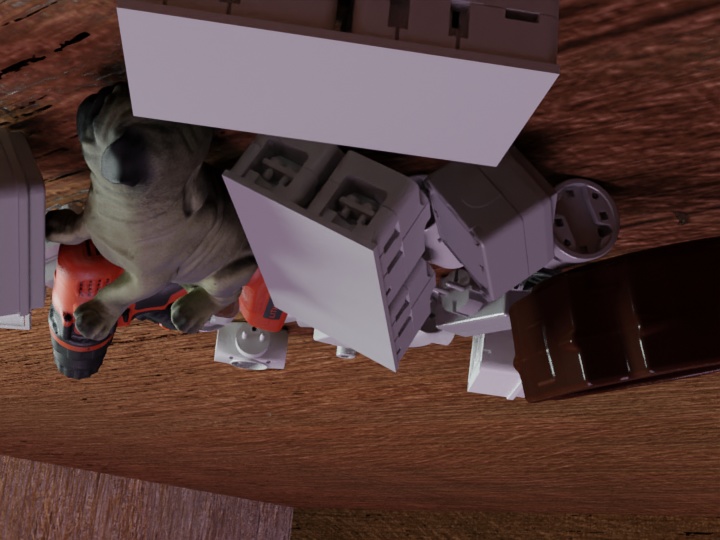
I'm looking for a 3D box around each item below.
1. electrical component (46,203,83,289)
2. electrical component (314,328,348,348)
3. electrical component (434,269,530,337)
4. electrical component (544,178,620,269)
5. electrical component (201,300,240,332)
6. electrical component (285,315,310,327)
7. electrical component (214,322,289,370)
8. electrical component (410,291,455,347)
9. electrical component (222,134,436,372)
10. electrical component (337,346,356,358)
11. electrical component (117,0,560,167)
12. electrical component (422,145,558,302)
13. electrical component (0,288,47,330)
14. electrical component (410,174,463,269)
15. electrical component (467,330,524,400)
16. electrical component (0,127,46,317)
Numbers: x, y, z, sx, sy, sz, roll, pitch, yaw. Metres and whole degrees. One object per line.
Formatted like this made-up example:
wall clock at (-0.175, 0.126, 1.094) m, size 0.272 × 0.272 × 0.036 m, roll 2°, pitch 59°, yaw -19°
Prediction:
electrical component at (-0.230, -0.015, 0.860) m, size 0.042 × 0.063 × 0.081 m, roll -23°, pitch 155°, yaw 15°
electrical component at (0.005, 0.035, 0.953) m, size 0.077 × 0.065 × 0.047 m, roll 16°, pitch 160°, yaw -31°
electrical component at (0.094, 0.022, 0.913) m, size 0.076 × 0.047 × 0.083 m, roll 18°, pitch 159°, yaw -37°
electrical component at (0.140, -0.029, 0.726) m, size 0.055 × 0.055 × 0.047 m, roll 10°, pitch 166°, yaw -13°
electrical component at (-0.137, 0.024, 0.977) m, size 0.078 × 0.058 × 0.057 m, roll 10°, pitch 160°, yaw -15°
electrical component at (-0.059, 0.030, 0.993) m, size 0.055 × 0.045 × 0.045 m, roll 1°, pitch 162°, yaw 13°
electrical component at (-0.117, 0.079, 1.168) m, size 0.077 × 0.044 × 0.079 m, roll 7°, pitch 163°, yaw -6°
electrical component at (0.066, 0.049, 1.015) m, size 0.079 × 0.044 × 0.077 m, roll 12°, pitch 162°, yaw -19°
electrical component at (-0.012, -0.015, 0.710) m, size 0.105 × 0.060 × 0.186 m, roll 27°, pitch 159°, yaw 18°
electrical component at (-0.011, 0.052, 1.018) m, size 0.048 × 0.062 × 0.048 m, roll 5°, pitch 163°, yaw 2°
electrical component at (-0.011, -0.108, 0.504) m, size 0.186 × 0.060 × 0.105 m, roll 7°, pitch 163°, yaw -6°
electrical component at (0.087, -0.030, 0.681) m, size 0.061 × 0.061 × 0.096 m, roll -34°, pitch 152°, yaw -6°
electrical component at (-0.350, 0.008, 0.968) m, size 0.121 × 0.078 × 0.063 m, roll 3°, pitch -168°, yaw 6°
electrical component at (0.037, -0.032, 0.761) m, size 0.079 × 0.044 × 0.077 m, roll -3°, pitch 161°, yaw 25°
electrical component at (0.140, 0.074, 1.019) m, size 0.057 × 0.078 × 0.113 m, roll 8°, pitch 163°, yaw 1°
electrical component at (-0.247, -0.030, 0.719) m, size 0.057 × 0.078 × 0.113 m, roll -9°, pitch 131°, yaw -26°
